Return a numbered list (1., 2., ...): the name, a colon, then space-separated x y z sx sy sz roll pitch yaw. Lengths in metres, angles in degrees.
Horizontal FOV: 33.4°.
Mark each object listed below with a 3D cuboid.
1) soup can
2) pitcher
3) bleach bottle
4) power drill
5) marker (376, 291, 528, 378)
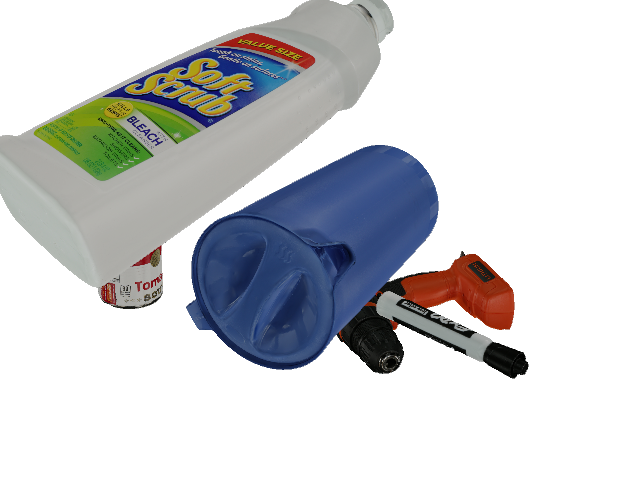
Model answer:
1. soup can: -0.196 0.011 1.093 0.068 0.102 0.068 2 26 -1
2. pitcher: 0.000 0.004 0.929 0.149 0.145 0.242 23 31 21
3. bleach bottle: -0.060 -0.078 0.625 0.250 0.068 0.103 -37 53 -25
4. power drill: 0.104 0.072 1.119 0.187 0.057 0.184 -7 27 -16
5. marker: 0.090 0.065 0.737 0.121 0.020 0.020 24 15 37
